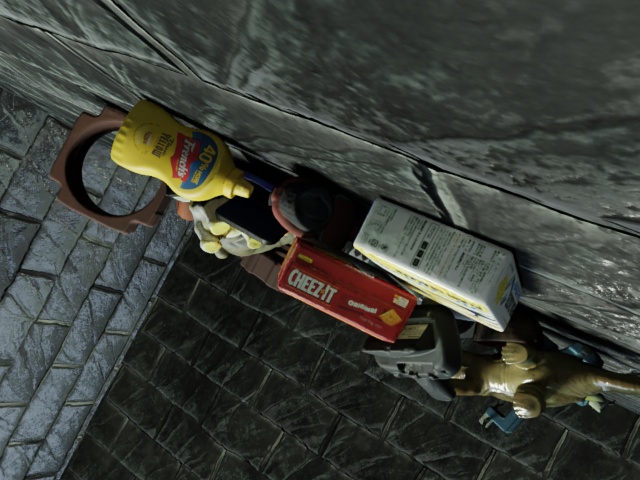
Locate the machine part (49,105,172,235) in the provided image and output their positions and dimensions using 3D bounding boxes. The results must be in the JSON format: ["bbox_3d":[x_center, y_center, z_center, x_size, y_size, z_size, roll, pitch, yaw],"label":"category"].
[{"bbox_3d":[-0.367,-0.126,0.991,0.201,0.201,0.087,27,179,-3],"label":"machine part"}]

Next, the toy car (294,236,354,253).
[{"bbox_3d":[-0.002,-0.003,0.943,0.103,0.109,0.161,44,172,15],"label":"toy car"}]

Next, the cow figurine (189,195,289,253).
[{"bbox_3d":[-0.125,-0.038,0.881,0.167,0.068,0.098,-6,-133,-36],"label":"cow figurine"}]

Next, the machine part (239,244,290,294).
[{"bbox_3d":[-0.080,0.038,1.105,0.179,0.056,0.179,24,-159,-10],"label":"machine part"}]

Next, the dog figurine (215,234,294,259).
[{"bbox_3d":[-0.086,-0.004,1.016,0.190,0.172,0.121,37,-177,-26],"label":"dog figurine"}]

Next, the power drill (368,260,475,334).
[{"bbox_3d":[0.178,0.092,0.940,0.208,0.086,0.232,22,-169,28],"label":"power drill"}]

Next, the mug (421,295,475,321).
[{"bbox_3d":[0.212,0.084,0.797,0.107,0.081,0.109,19,170,18],"label":"mug"}]

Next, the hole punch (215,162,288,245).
[{"bbox_3d":[-0.081,-0.068,0.811,0.142,0.092,0.116,25,-149,12],"label":"hole punch"}]

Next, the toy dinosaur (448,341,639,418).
[{"bbox_3d":[0.346,0.215,0.846,0.198,0.105,0.472,12,171,-41],"label":"toy dinosaur"}]

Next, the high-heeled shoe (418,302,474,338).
[{"bbox_3d":[0.262,0.118,1.104,0.249,0.086,0.145,14,-151,-15],"label":"high-heeled shoe"}]

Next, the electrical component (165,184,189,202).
[{"bbox_3d":[-0.191,-0.099,0.936,0.134,0.058,0.115,-3,179,-1],"label":"electrical component"}]

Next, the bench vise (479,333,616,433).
[{"bbox_3d":[0.400,0.273,1.000,0.224,0.240,0.128,43,-171,31],"label":"bench vise"}]

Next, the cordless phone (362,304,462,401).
[{"bbox_3d":[0.165,0.183,0.787,0.184,0.089,0.147,49,145,-20],"label":"cordless phone"}]

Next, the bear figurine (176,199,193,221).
[{"bbox_3d":[-0.196,-0.095,1.115,0.196,0.132,0.120,-1,148,-18],"label":"bear figurine"}]

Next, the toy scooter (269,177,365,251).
[{"bbox_3d":[0.000,-0.033,0.721,0.183,0.075,0.135,24,180,-31],"label":"toy scooter"}]
